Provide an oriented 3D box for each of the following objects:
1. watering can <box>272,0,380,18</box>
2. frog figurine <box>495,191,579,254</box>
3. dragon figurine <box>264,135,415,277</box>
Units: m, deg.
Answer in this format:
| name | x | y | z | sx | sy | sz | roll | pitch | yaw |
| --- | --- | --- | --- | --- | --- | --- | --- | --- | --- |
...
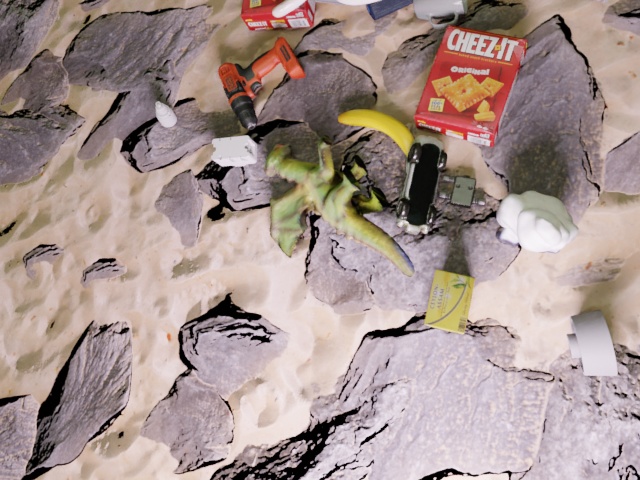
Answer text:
| name | x | y | z | sx | sy | sz | roll | pitch | yaw |
| --- | --- | --- | --- | --- | --- | --- | --- | --- | --- |
| watering can | 0.058 | -0.594 | 1.098 | 0.347 | 0.103 | 0.228 | -5 | 72 | 17 |
| frog figurine | 0.381 | -0.036 | 0.907 | 0.138 | 0.158 | 0.123 | 35 | 89 | 19 |
| dragon figurine | 0.003 | -0.054 | 1.068 | 0.240 | 0.122 | 0.416 | -35 | 68 | 24 |
